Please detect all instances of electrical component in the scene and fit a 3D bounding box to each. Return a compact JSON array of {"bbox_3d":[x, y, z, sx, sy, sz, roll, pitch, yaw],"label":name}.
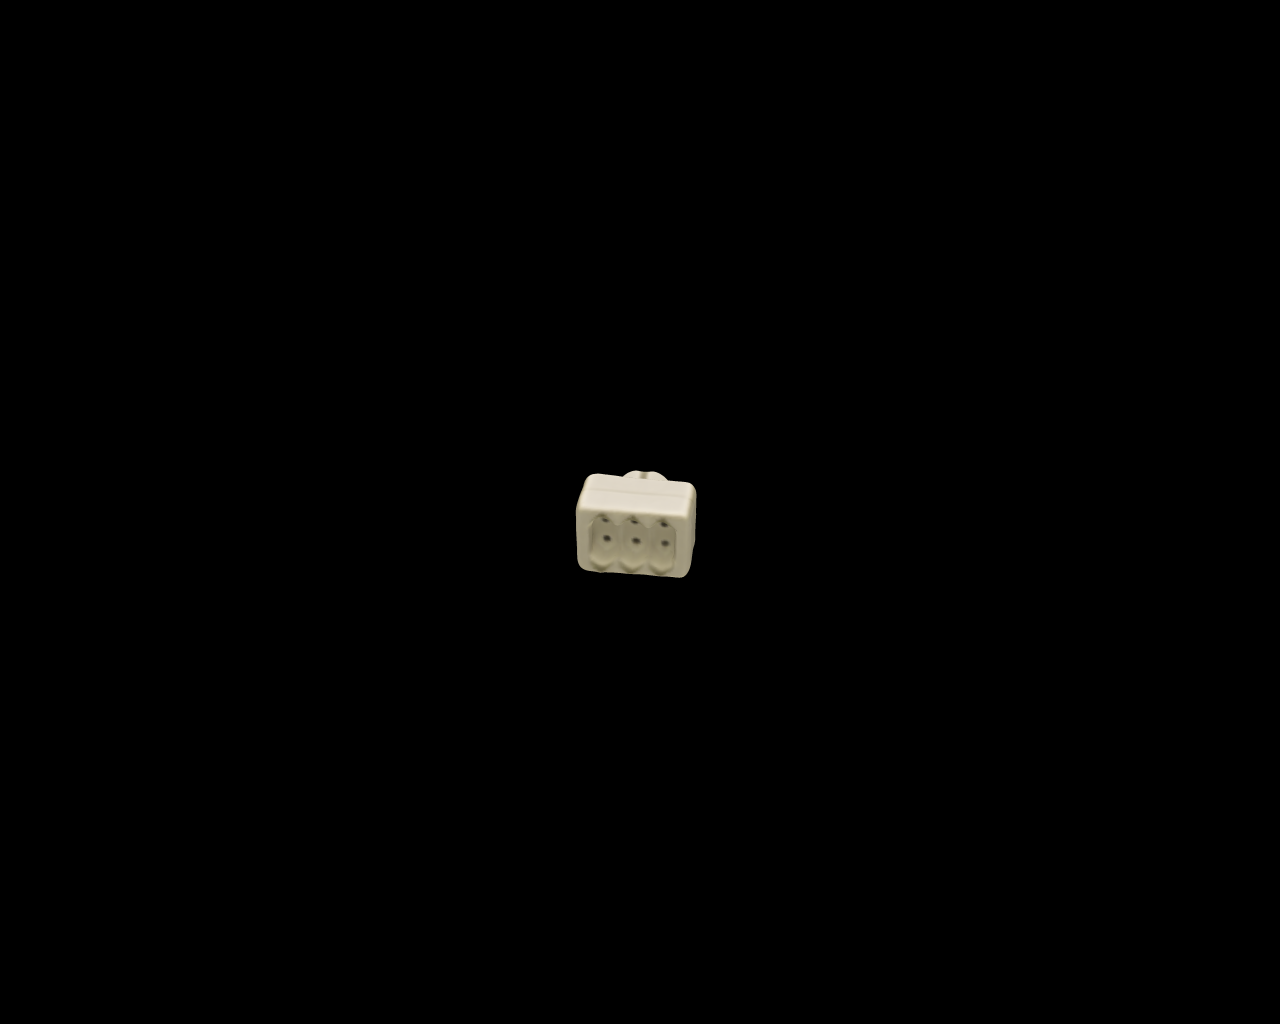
[{"bbox_3d":[0.001,-0.003,0.650,0.066,0.047,0.077,5,36,7],"label":"electrical component"}]
